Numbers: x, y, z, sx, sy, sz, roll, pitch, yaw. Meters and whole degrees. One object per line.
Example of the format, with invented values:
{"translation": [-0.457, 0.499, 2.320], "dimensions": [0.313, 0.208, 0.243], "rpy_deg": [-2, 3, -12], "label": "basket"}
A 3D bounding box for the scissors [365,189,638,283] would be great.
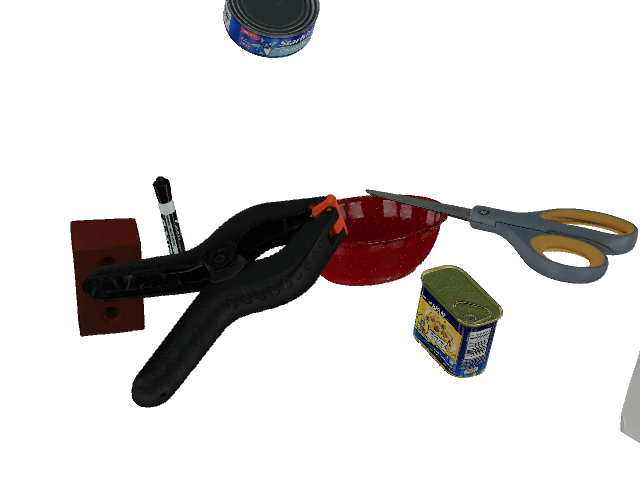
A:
{"translation": [0.122, -0.006, 0.762], "dimensions": [0.202, 0.016, 0.096], "rpy_deg": [6, 30, 13], "label": "scissors"}

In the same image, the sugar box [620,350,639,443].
{"translation": [0.308, 0.140, 0.773], "dimensions": [0.048, 0.093, 0.176], "rpy_deg": [-22, 38, -40], "label": "sugar box"}

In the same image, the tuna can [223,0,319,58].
{"translation": [-0.046, -0.209, 0.977], "dimensions": [0.086, 0.086, 0.034], "rpy_deg": [0, -30, -13], "label": "tuna can"}

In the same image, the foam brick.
{"translation": [-0.169, 0.028, 0.846], "dimensions": [0.053, 0.078, 0.051], "rpy_deg": [-5, 26, -12], "label": "foam brick"}

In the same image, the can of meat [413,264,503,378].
{"translation": [0.150, 0.091, 1.188], "dimensions": [0.057, 0.084, 0.102], "rpy_deg": [-14, 40, -27], "label": "can of meat"}

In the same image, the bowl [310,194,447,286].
{"translation": [0.045, 0.003, 1.029], "dimensions": [0.162, 0.055, 0.162], "rpy_deg": [-7, 17, 2], "label": "bowl"}

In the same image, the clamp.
{"translation": [-0.058, 0.030, 0.650], "dimensions": [0.171, 0.120, 0.039], "rpy_deg": [-25, -41, 0], "label": "clamp"}

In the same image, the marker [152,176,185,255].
{"translation": [-0.168, -0.017, 1.198], "dimensions": [0.020, 0.121, 0.020], "rpy_deg": [-7, 31, 4], "label": "marker"}
